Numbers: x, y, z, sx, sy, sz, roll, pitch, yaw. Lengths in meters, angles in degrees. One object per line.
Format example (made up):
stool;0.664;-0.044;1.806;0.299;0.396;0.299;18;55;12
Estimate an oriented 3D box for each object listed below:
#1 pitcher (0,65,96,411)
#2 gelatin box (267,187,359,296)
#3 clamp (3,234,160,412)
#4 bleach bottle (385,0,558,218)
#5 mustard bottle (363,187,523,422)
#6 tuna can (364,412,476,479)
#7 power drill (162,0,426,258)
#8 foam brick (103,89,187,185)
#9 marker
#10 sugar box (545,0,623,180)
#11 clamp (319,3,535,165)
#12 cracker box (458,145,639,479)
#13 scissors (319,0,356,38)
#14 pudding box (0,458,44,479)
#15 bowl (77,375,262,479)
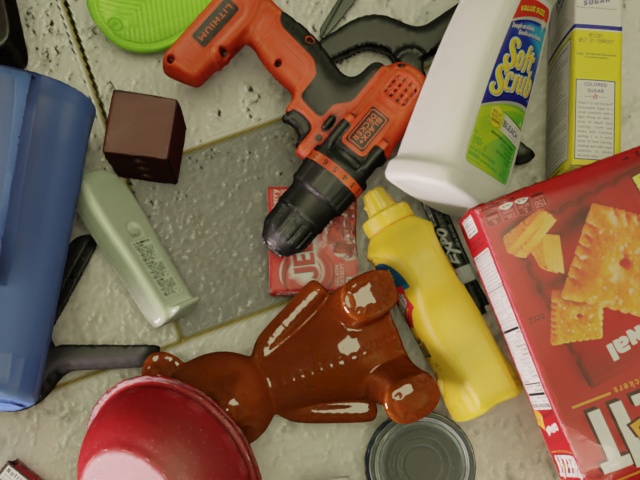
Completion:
pitcher;-0.245;-0.002;0.784;0.145;0.149;0.243;-3;73;24
gelatin box;-0.006;0.001;0.869;0.073;0.030;0.089;-1;79;0
clamp;-0.224;0.074;0.852;0.171;0.039;0.120;-23;69;-3
bleach bottle;0.131;-0.147;0.828;0.068;0.102;0.251;11;79;40
mustard bottle;0.086;0.045;0.828;0.058;0.096;0.192;-27;81;-5
tuna can;0.078;0.176;0.836;0.086;0.034;0.086;0;80;-1
power drill;-0.032;-0.104;0.846;0.187;0.057;0.184;40;83;4
foam brick;-0.139;-0.081;0.860;0.053;0.078;0.051;8;78;1
marker;0.108;0.006;0.875;0.020;0.020;0.121;-22;81;-4
sugar box;0.213;-0.131;0.863;0.048;0.093;0.176;6;80;0
clamp;0.081;-0.152;0.893;0.210;0.036;0.164;6;83;2
cracker box;0.214;0.051;0.748;0.164;0.072;0.214;-20;81;-4
scissors;0.045;-0.271;0.927;0.201;0.016;0.096;-41;81;-7
pudding box;-0.237;0.240;0.821;0.090;0.039;0.113;37;80;5
bowl;-0.123;0.183;0.780;0.162;0.055;0.162;8;109;25
